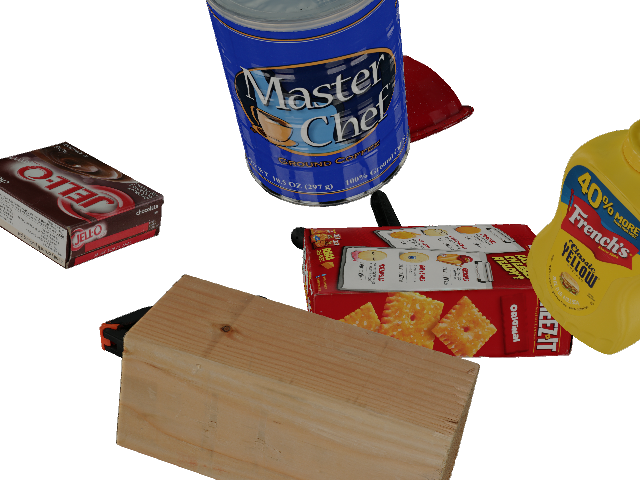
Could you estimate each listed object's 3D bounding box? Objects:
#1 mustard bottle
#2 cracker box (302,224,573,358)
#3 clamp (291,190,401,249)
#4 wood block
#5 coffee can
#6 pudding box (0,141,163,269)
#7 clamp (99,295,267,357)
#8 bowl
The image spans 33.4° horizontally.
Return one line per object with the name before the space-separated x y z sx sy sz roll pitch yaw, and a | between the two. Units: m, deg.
mustard bottle | 0.193 -0.013 0.682 0.058 0.096 0.192 -23 -31 -22
cracker box | 0.094 0.044 0.931 0.213 0.072 0.164 -1 20 -4
clamp | 0.078 0.022 1.246 0.164 0.036 0.210 -21 50 -38
wood block | -0.014 0.104 0.678 0.206 0.090 0.090 16 29 13
coffee can | -0.004 -0.102 0.598 0.103 0.102 0.140 0 -38 9
pudding box | -0.185 -0.028 0.776 0.114 0.039 0.089 26 30 30
clamp | -0.127 0.089 1.051 0.171 0.039 0.120 7 27 4
bowl | 0.029 -0.099 0.797 0.162 0.055 0.162 -17 10 3
